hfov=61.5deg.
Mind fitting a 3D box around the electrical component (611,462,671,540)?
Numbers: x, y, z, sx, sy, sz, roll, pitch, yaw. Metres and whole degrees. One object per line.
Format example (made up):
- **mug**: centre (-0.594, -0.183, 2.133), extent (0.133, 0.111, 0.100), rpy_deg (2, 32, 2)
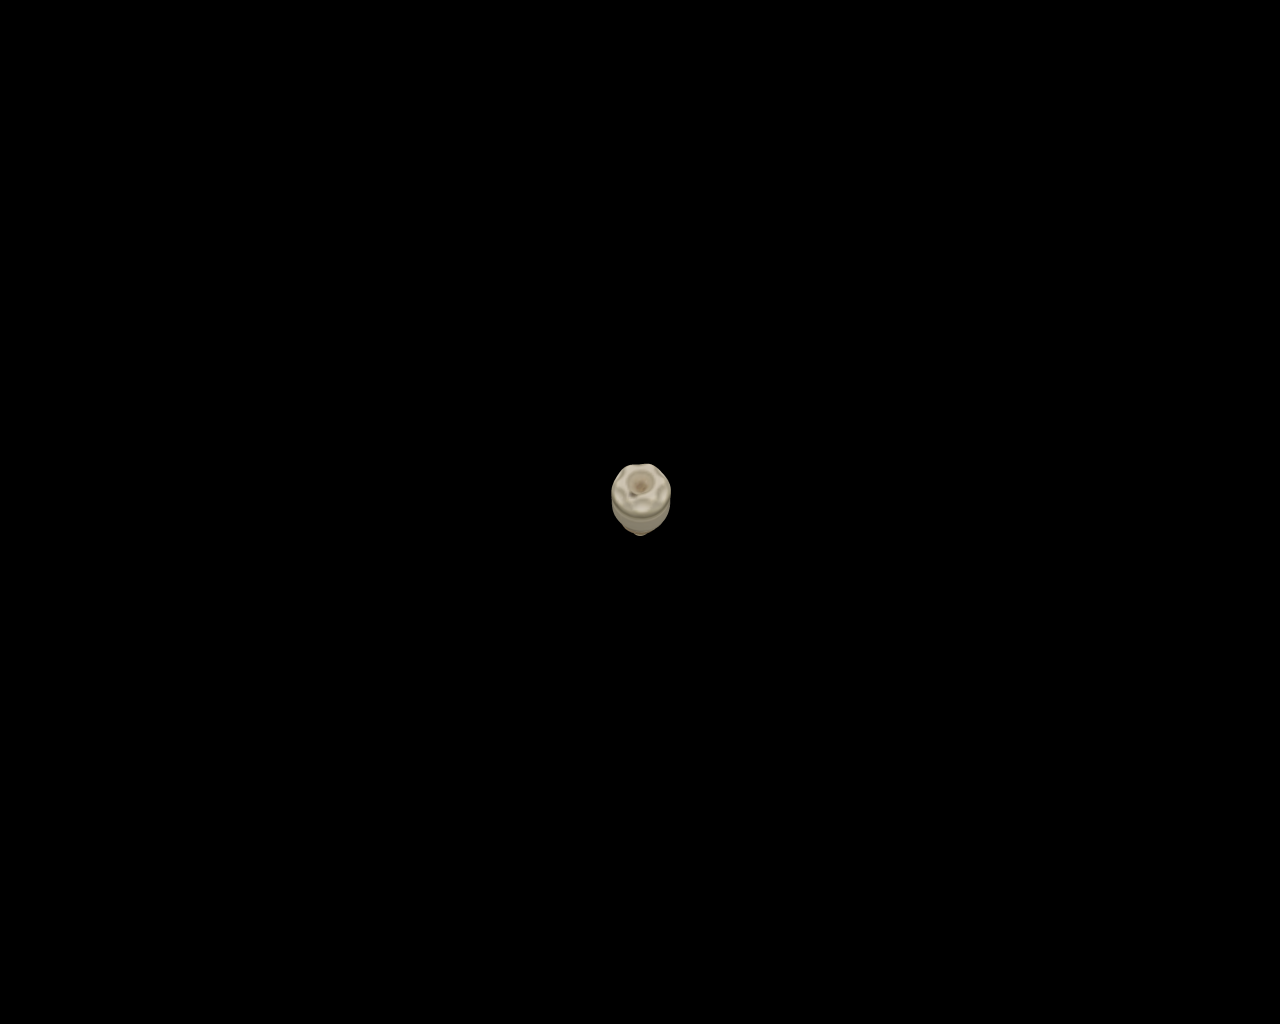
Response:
- **electrical component**: centre (0.001, -0.003, 0.650), extent (0.035, 0.035, 0.061), rpy_deg (0, -30, 0)
